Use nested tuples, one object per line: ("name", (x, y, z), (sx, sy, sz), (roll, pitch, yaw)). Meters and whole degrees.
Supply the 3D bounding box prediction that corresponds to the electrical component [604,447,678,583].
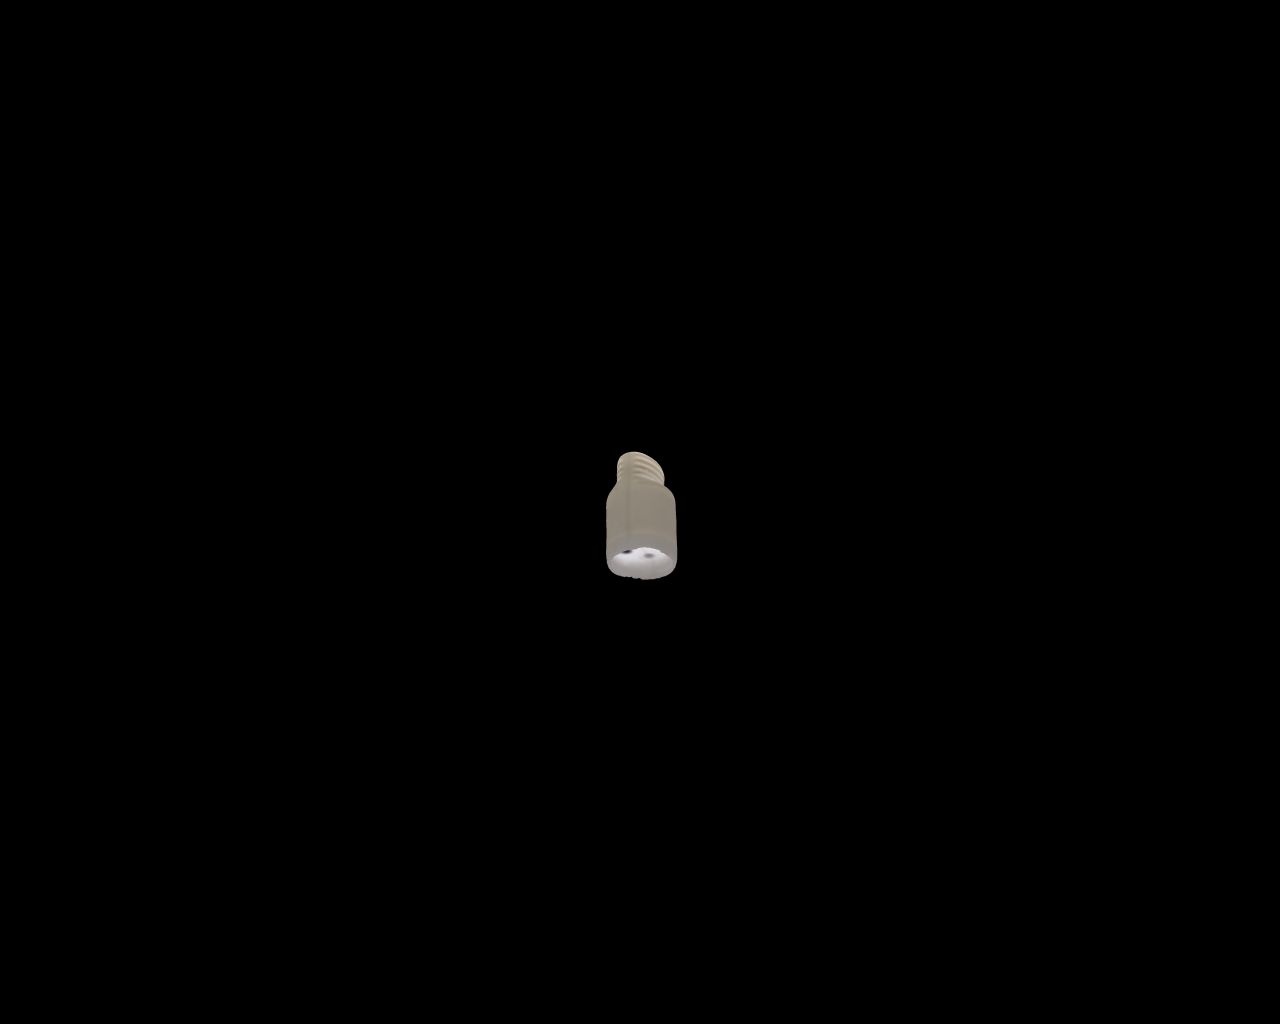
("electrical component", (0.001, -0.003, 0.650), (0.043, 0.081, 0.043), (0, -30, 0))
